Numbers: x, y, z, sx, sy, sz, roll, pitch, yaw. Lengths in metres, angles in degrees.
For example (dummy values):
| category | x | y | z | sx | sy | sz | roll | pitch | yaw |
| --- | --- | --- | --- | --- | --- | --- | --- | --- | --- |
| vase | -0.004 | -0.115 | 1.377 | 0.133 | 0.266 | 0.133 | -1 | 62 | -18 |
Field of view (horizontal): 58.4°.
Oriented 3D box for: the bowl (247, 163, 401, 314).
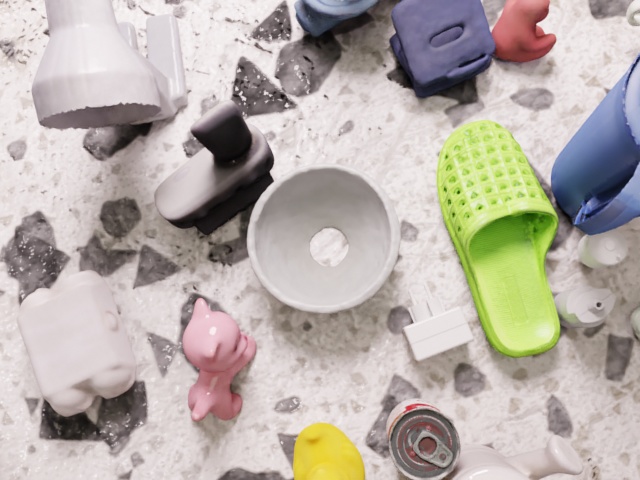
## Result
| category | x | y | z | sx | sy | sz | roll | pitch | yaw |
| --- | --- | --- | --- | --- | --- | --- | --- | --- | --- |
| bowl | 0.006 | 0.002 | 0.647 | 0.167 | 0.075 | 0.167 | -1 | 80 | 5 |

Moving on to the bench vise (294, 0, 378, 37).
| category | x | y | z | sx | sy | sz | roll | pitch | yaw |
| --- | --- | --- | --- | --- | --- | --- | --- | --- | --- |
| bench vise | 0.052 | -0.339 | 0.628 | 0.121 | 0.220 | 0.207 | 44 | 86 | 10 |

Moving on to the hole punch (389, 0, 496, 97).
| category | x | y | z | sx | sy | sz | roll | pitch | yaw |
| --- | --- | --- | --- | --- | --- | --- | --- | --- | --- |
| hole punch | 0.145 | -0.236 | 0.668 | 0.108 | 0.091 | 0.101 | -25 | 79 | 0 |

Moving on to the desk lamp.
| category | x | y | z | sx | sy | sz | roll | pitch | yaw |
| --- | --- | --- | --- | --- | --- | --- | --- | --- | --- |
| desk lamp | -0.230 | -0.200 | 0.629 | 0.118 | 0.213 | 0.203 | -10 | 79 | 3 |

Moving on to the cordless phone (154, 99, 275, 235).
| category | x | y | z | sx | sy | sz | roll | pitch | yaw |
| --- | --- | --- | --- | --- | --- | --- | --- | --- | --- |
| cordless phone | -0.127 | -0.084 | 0.616 | 0.147 | 0.185 | 0.094 | -40 | 79 | -3 |

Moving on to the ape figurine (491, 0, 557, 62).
| category | x | y | z | sx | sy | sz | roll | pitch | yaw |
| --- | --- | --- | --- | --- | --- | --- | --- | --- | --- |
| ape figurine | 0.238 | -0.254 | 0.663 | 0.076 | 0.092 | 0.078 | -16 | 79 | 2 |

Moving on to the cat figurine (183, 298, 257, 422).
| category | x | y | z | sx | sy | sz | roll | pitch | yaw |
| --- | --- | --- | --- | --- | --- | --- | --- | --- | --- |
| cat figurine | -0.115 | 0.131 | 0.612 | 0.067 | 0.118 | 0.128 | 11 | 81 | 7 |

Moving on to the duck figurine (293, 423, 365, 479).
| category | x | y | z | sx | sy | sz | roll | pitch | yaw |
| --- | --- | --- | --- | --- | --- | --- | --- | --- | --- |
| duck figurine | 0.007 | 0.247 | 0.599 | 0.077 | 0.086 | 0.104 | -21 | 79 | 1 |

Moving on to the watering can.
| category | x | y | z | sx | sy | sz | roll | pitch | yaw |
| --- | --- | --- | --- | --- | --- | --- | --- | --- | --- |
| watering can | 0.165 | 0.251 | 0.530 | 0.101 | 0.194 | 0.173 | 24 | 83 | 9 |

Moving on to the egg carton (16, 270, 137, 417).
| category | x | y | z | sx | sy | sz | roll | pitch | yaw |
| --- | --- | --- | --- | --- | --- | --- | --- | --- | --- |
| egg carton | -0.273 | 0.115 | 0.652 | 0.107 | 0.069 | 0.150 | -26 | 79 | 0 |
